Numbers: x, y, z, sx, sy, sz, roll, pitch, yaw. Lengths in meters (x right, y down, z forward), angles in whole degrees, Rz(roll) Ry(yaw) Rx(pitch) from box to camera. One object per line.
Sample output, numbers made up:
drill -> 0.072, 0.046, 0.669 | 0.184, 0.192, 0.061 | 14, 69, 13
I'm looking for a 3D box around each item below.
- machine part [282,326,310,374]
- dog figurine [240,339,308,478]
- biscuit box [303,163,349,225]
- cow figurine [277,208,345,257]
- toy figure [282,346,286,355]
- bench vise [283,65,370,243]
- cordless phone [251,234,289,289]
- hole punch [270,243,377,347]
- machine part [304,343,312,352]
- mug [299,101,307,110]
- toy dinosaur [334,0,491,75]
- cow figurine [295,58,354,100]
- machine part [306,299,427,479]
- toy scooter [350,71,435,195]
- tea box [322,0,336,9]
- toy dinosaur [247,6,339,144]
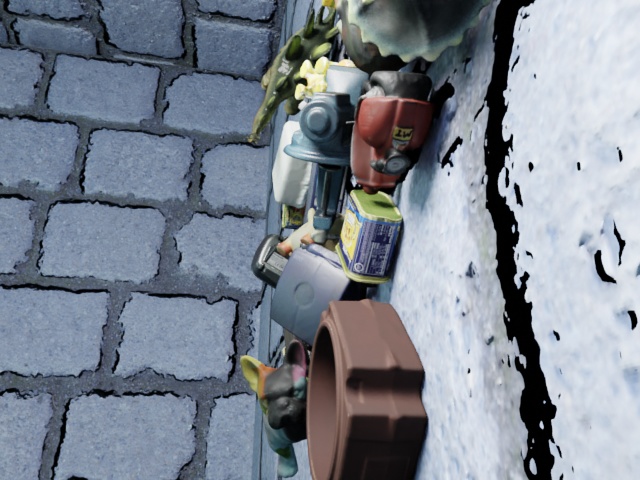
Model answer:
machine part -> -0.038, 0.183, 0.879 | 0.138, 0.039, 0.084 | 87, 162, -54
dog figurine -> -0.042, 0.222, 0.783 | 0.192, 0.108, 0.219 | -101, -5, -60
biscuit box -> 0.007, -0.066, 0.989 | 0.063, 0.059, 0.202 | -106, 23, -62
cow figurine -> -0.002, -0.003, 0.886 | 0.085, 0.127, 0.195 | 55, 157, -8
toy figure -> -0.034, 0.168, 1.063 | 0.089, 0.082, 0.180 | 103, 170, -49
bench vise -> 0.018, -0.118, 0.750 | 0.224, 0.129, 0.240 | -74, -9, -72
cordless phone -> -0.058, 0.033, 1.095 | 0.088, 0.146, 0.184 | -55, 13, 17
hole punch -> -0.003, 0.077, 0.740 | 0.142, 0.092, 0.115 | 28, 126, 38
machine part -> 0.002, 0.111, 0.887 | 0.243, 0.079, 0.079 | -106, 22, -65
mug -> 0.009, -0.194, 0.916 | 0.080, 0.109, 0.107 | -57, 5, 9
toy dinosaur -> 0.071, -0.246, 0.571 | 0.405, 0.131, 0.192 | 128, 147, -84
cow figurine -> 0.033, -0.254, 0.884 | 0.167, 0.098, 0.068 | 25, 106, 60
machine part -> 0.040, 0.183, 0.601 | 0.202, 0.087, 0.200 | -105, 21, -67
toy scooter -> 0.072, -0.111, 0.593 | 0.184, 0.075, 0.135 | -115, 31, -77
tea box -> 0.062, -0.399, 0.717 | 0.169, 0.098, 0.068 | 102, 169, -45
toy dinosaur -> -0.048, -0.350, 1.090 | 0.471, 0.105, 0.198 | -67, 12, -22
